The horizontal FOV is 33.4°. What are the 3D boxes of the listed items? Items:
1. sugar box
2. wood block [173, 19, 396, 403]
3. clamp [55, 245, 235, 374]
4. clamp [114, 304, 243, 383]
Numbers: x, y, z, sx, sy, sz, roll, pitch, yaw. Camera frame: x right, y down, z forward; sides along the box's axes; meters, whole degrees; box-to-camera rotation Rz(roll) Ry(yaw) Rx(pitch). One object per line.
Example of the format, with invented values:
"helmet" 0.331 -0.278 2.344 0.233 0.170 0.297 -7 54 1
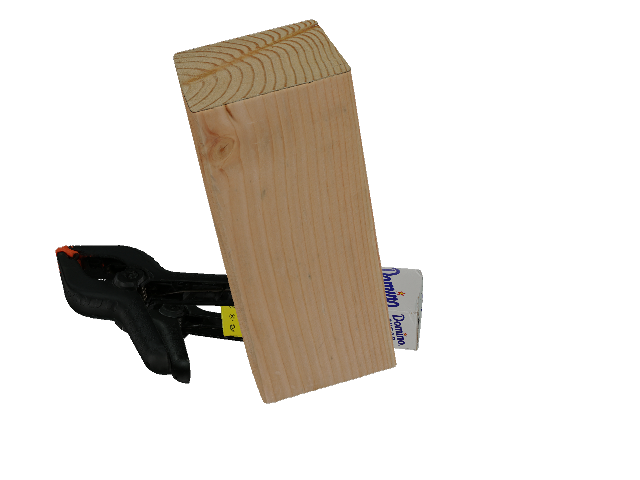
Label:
"sugar box" 0.004 0.056 0.971 0.176 0.048 0.093 1 23 7
"wood block" -0.020 -0.015 0.652 0.090 0.206 0.090 -15 32 -6
"clamp" -0.135 0.039 0.846 0.172 0.039 0.120 29 37 33
"clamp" -0.160 0.091 1.142 0.210 0.036 0.164 18 21 28
